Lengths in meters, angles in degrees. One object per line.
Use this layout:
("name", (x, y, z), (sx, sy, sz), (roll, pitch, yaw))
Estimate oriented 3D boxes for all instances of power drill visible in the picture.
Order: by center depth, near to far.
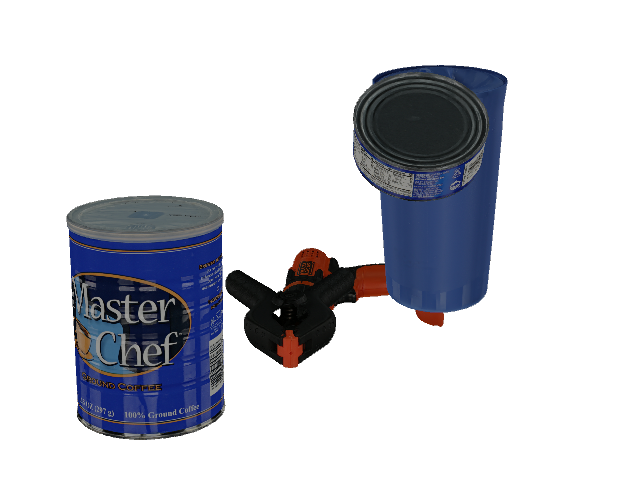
("power drill", (0.048, 0.063, 1.233), (0.188, 0.057, 0.184), (0, 28, 6))

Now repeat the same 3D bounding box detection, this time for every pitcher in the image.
("pitcher", (0.127, -0.058, 1.108), (0.149, 0.243, 0.145), (-8, 23, -16))

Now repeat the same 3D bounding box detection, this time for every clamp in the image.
("clamp", (-0.037, 0.061, 0.945), (0.120, 0.039, 0.171), (-4, 17, 9))

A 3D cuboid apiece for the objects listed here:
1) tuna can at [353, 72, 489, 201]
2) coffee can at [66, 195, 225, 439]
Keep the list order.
("tuna can", (0.063, -0.066, 0.682), (0.086, 0.086, 0.034), (0, -38, 0))
("coffee can", (-0.116, 0.049, 0.721), (0.103, 0.140, 0.103), (1, 15, 0))
